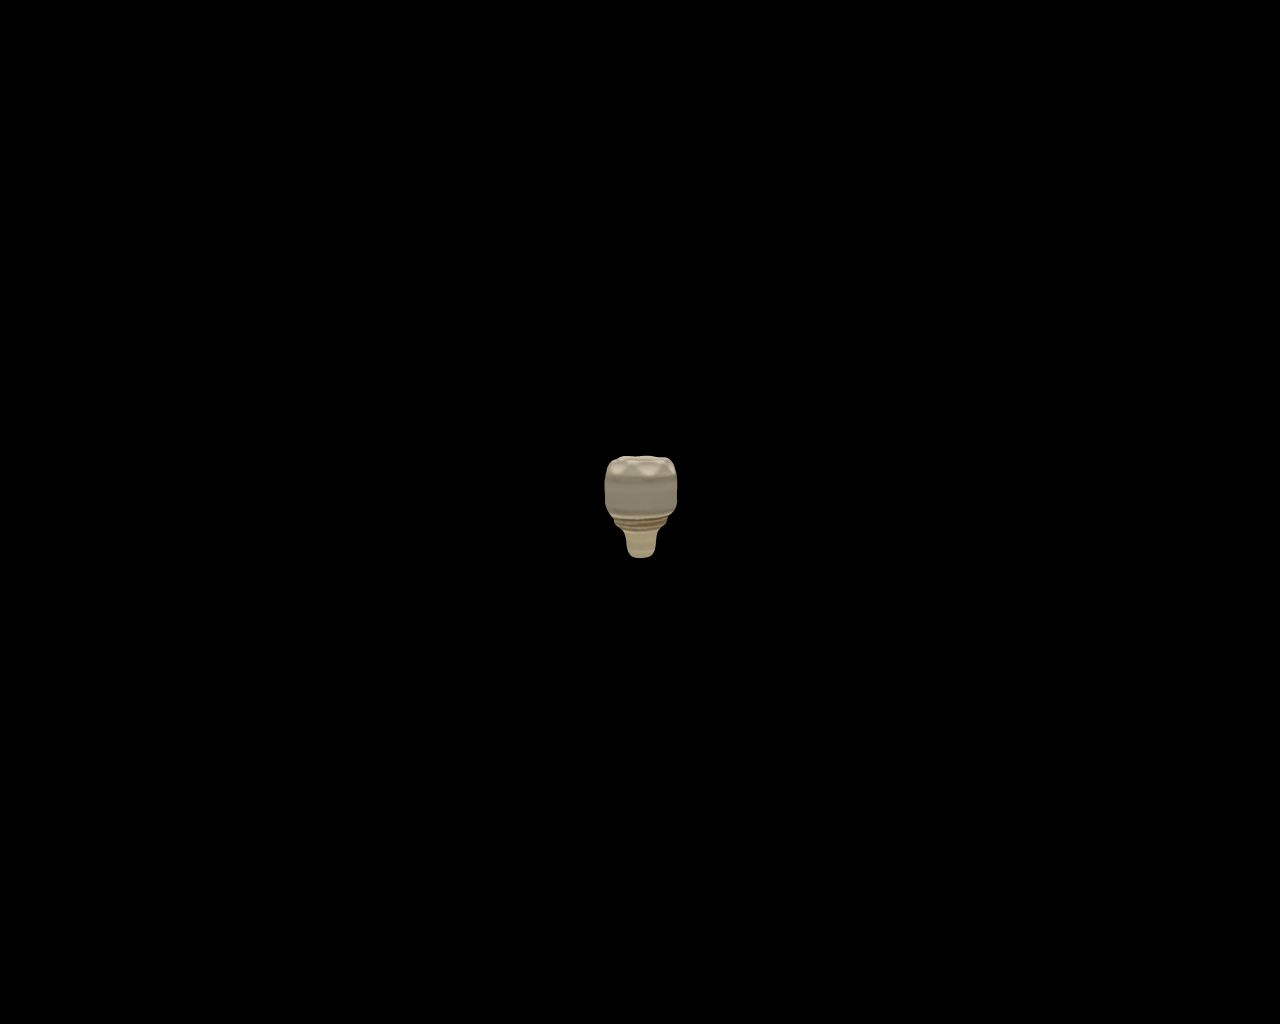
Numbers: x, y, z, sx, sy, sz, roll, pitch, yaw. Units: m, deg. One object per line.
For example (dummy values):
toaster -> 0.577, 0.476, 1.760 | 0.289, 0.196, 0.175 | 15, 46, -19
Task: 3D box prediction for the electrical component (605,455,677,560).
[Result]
electrical component -> 0.001, -0.003, 0.650 | 0.043, 0.062, 0.043 | 0, 9, 0
